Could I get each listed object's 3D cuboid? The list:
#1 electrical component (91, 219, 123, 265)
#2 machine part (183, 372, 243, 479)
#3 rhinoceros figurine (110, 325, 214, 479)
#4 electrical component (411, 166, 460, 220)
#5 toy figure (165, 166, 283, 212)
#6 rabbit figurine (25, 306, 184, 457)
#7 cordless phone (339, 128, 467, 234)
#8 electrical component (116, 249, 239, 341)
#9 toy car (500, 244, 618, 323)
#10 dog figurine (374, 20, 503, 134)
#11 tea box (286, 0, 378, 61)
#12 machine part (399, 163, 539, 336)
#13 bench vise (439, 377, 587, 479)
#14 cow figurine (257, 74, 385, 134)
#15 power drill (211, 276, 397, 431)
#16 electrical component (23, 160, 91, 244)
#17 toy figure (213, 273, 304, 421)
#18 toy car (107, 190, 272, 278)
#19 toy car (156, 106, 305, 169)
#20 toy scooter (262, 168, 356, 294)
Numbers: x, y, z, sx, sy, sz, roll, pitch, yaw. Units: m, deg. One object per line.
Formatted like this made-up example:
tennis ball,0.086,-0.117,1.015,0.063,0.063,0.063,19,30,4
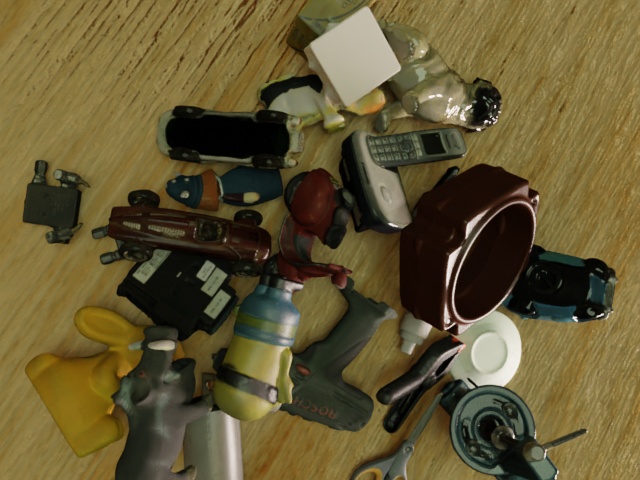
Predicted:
electrical component,-0.251,-0.005,0.716,0.094,0.021,0.063,-19,93,-13
machine part,-0.141,0.296,0.710,0.079,0.079,0.243,-5,90,-13
rhinoceros figurine,-0.189,0.195,0.619,0.112,0.073,0.190,17,72,-39
electrical component,0.175,-0.049,0.792,0.047,0.075,0.119,41,77,-10
toy figure,-0.128,-0.069,0.725,0.154,0.064,0.057,-9,106,-14
rabbit figurine,-0.263,0.161,0.681,0.173,0.122,0.162,-27,86,-26
cordless phone,0.127,-0.087,0.753,0.184,0.088,0.146,-11,71,-10
electrical component,-0.175,0.062,0.698,0.134,0.058,0.115,39,63,-5
toy car,0.358,0.072,0.813,0.162,0.102,0.109,6,78,30
dog figurine,0.173,-0.241,0.791,0.190,0.121,0.172,-10,96,-27
tea box,0.034,-0.332,0.750,0.068,0.098,0.169,39,80,-11
machine part,0.205,0.015,0.730,0.201,0.087,0.201,-28,129,-29
bench vise,0.261,0.290,0.732,0.129,0.240,0.223,-29,80,-8
cow figurine,0.002,-0.196,0.749,0.167,0.068,0.098,-19,86,-2
power drill,-0.004,0.144,0.743,0.232,0.086,0.207,33,78,-7
electrical component,-0.336,-0.046,0.685,0.078,0.045,0.102,14,86,-14
toy figure,-0.077,0.130,0.666,0.089,0.082,0.180,14,86,-26
toy car,-0.156,-0.009,0.672,0.202,0.053,0.089,12,63,-22
toy car,-0.118,-0.134,0.702,0.202,0.056,0.073,6,94,11
toy scooter,-0.001,-0.002,0.714,0.075,0.135,0.183,19,91,-46
